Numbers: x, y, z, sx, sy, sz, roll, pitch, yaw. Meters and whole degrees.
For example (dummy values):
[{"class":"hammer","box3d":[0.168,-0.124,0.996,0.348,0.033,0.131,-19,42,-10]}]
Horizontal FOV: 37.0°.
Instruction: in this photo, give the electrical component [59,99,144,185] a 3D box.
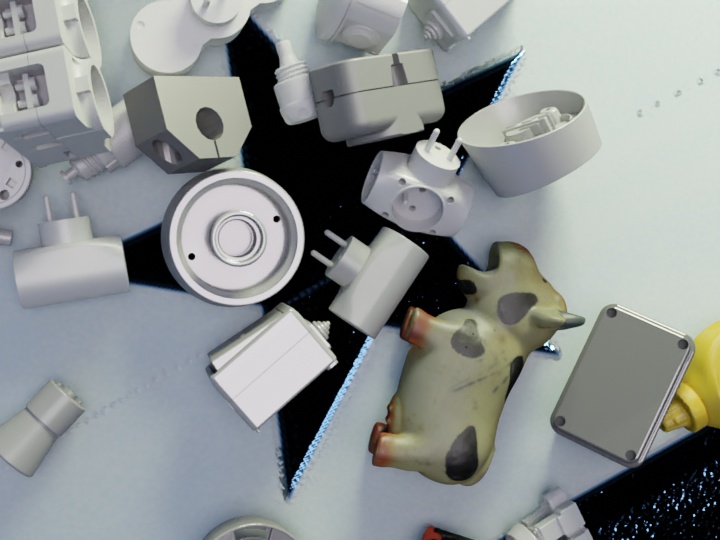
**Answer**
[{"class":"electrical component","box3d":[-0.184,-0.090,0.785,0.078,0.040,0.040,-39,99,-7]}]

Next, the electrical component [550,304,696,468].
[{"class":"electrical component","box3d":[0.208,0.092,0.851,0.078,0.057,0.113,25,87,19]}]

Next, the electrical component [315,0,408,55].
[{"class":"electrical component","box3d":[0.002,-0.203,0.800,0.051,0.080,0.080,17,89,-17]}]

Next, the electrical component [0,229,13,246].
[{"class":"electrical component","box3d":[-0.282,-0.027,0.772,0.061,0.035,0.035,7,91,-15]}]

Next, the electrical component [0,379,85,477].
[{"class":"electrical component","box3d":[-0.234,0.113,0.785,0.044,0.044,0.065,44,79,-10]}]

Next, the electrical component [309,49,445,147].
[{"class":"electrical component","box3d":[0.014,-0.127,0.804,0.095,0.054,0.059,-16,97,-38]}]

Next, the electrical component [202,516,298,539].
[{"class":"electrical component","box3d":[-0.083,0.237,0.810,0.099,0.064,0.099,-1,93,-12]}]

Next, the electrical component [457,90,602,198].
[{"class":"electrical component","box3d":[0.132,-0.100,0.824,0.099,0.099,0.064,-32,105,-9]}]

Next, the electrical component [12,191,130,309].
[{"class":"electrical component","box3d":[-0.212,-0.017,0.781,0.077,0.044,0.079,-9,94,-11]}]

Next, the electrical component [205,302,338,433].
[{"class":"electrical component","box3d":[-0.065,0.064,0.806,0.096,0.062,0.061,-41,100,-7]}]

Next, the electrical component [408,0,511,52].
[{"class":"electrical component","box3d":[0.079,-0.215,0.823,0.096,0.062,0.061,-41,100,-7]}]

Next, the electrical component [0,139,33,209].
[{"class":"electrical component","box3d":[-0.261,-0.070,0.767,0.055,0.047,0.055,-1,93,-12]}]

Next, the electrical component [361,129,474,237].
[{"class":"electrical component","box3d":[0.051,-0.072,0.822,0.077,0.044,0.079,20,124,-12]}]

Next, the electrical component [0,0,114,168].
[{"class":"electrical component","box3d":[-0.214,-0.157,0.730,0.062,0.089,0.150,-12,81,0]}]

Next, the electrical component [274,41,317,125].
[{"class":"electrical component","box3d":[-0.049,-0.143,0.815,0.035,0.035,0.061,-18,94,-10]}]

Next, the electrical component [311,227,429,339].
[{"class":"electrical component","box3d":[0.000,0.000,0.826,0.079,0.043,0.077,35,85,-11]}]

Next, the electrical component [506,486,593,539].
[{"class":"electrical component","box3d":[0.152,0.217,0.868,0.055,0.048,0.066,-28,98,-17]}]

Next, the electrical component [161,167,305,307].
[{"class":"electrical component","box3d":[-0.092,-0.024,0.797,0.108,0.060,0.108,-1,93,-12]}]

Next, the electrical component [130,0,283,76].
[{"class":"electrical component","box3d":[-0.105,-0.194,0.780,0.138,0.074,0.052,-38,99,-8]}]
